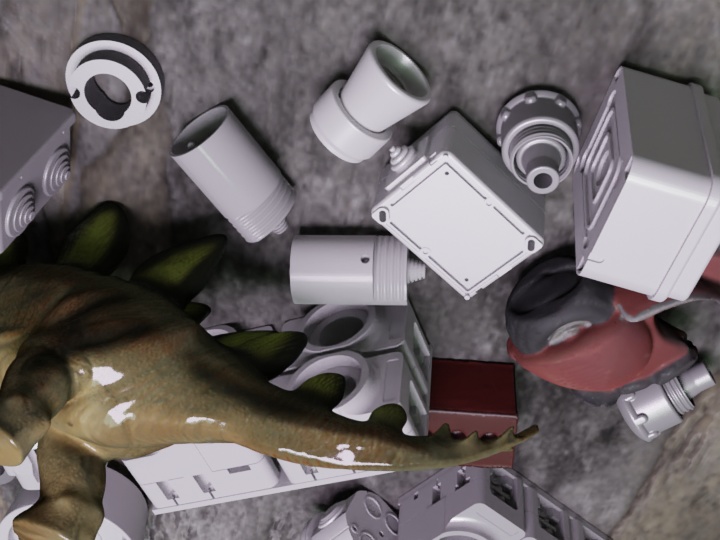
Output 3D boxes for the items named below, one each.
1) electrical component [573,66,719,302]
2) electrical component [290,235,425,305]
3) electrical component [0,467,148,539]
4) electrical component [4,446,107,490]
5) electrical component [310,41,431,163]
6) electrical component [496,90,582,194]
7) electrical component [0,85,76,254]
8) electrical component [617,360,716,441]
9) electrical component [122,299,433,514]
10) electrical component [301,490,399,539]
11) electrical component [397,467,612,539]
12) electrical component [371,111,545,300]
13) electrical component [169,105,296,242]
[{"bbox_3d":[0.154,-0.046,0.569,0.057,0.113,0.078,16,128,-2],"label":"electrical component"},{"bbox_3d":[0.000,0.000,0.667,0.081,0.043,0.043,1,128,6],"label":"electrical component"},{"bbox_3d":[-0.217,0.193,0.832,0.108,0.060,0.108,3,128,4],"label":"electrical component"},{"bbox_3d":[-0.227,0.119,0.778,0.078,0.058,0.057,-4,130,10],"label":"electrical component"},{"bbox_3d":[0.005,-0.092,0.593,0.045,0.045,0.055,35,124,-20],"label":"electrical component"},{"bbox_3d":[0.099,-0.066,0.591,0.048,0.062,0.048,3,128,4],"label":"electrical component"},{"bbox_3d":[-0.220,-0.062,0.606,0.100,0.099,0.048,19,132,6],"label":"electrical component"},{"bbox_3d":[0.202,0.081,0.708,0.062,0.048,0.048,-30,120,18],"label":"electrical component"},{"bbox_3d":[-0.052,0.084,0.699,0.186,0.105,0.060,-13,125,16],"label":"electrical component"},{"bbox_3d":[-0.001,0.211,0.811,0.080,0.080,0.051,38,117,-22],"label":"electrical component"},{"bbox_3d":[0.111,0.213,0.810,0.150,0.061,0.089,37,123,-21],"label":"electrical component"},{"bbox_3d":[0.054,-0.043,0.619,0.096,0.061,0.062,41,123,-18],"label":"electrical component"},{"bbox_3d":[-0.070,-0.052,0.633,0.043,0.043,0.081,-25,122,24],"label":"electrical component"}]
